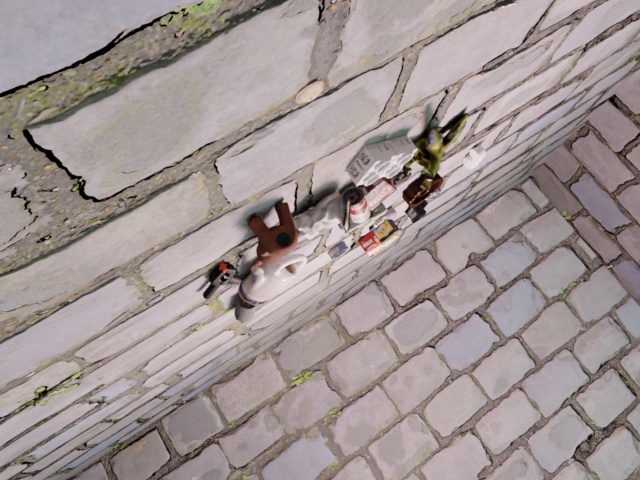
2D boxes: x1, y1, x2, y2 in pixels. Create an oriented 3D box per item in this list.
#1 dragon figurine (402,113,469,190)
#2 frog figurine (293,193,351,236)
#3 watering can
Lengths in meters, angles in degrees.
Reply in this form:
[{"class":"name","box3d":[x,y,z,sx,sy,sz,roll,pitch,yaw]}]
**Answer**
[{"class":"dragon figurine","box3d":[0.361,-0.299,1.552,0.245,0.123,0.404,-49,172,-15]},{"class":"frog figurine","box3d":[0.004,-0.073,1.446,0.159,0.121,0.139,3,-164,8]},{"class":"watering can","box3d":[-0.171,0.116,1.605,0.221,0.105,0.349,-40,166,23]}]
